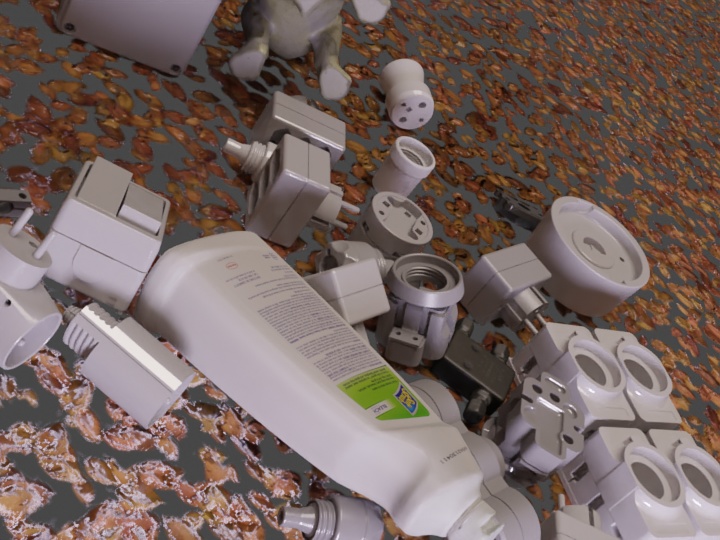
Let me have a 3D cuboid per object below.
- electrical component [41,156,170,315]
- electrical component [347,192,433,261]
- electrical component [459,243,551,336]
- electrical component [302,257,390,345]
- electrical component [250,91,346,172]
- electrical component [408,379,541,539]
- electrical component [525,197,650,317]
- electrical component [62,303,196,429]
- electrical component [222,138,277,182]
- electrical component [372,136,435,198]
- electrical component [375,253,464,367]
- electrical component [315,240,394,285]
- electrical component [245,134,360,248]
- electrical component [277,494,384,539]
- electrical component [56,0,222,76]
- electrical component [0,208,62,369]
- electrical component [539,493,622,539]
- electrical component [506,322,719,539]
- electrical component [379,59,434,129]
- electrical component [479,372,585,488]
[{"bbox_3d":[-0.157,-0.027,0.670,0.062,0.061,0.096,27,17,-15],"label":"electrical component"},{"bbox_3d":[0.022,-0.026,0.850,0.055,0.047,0.055,23,38,-20],"label":"electrical component"},{"bbox_3d":[0.129,0.025,0.885,0.066,0.047,0.076,-16,61,-49],"label":"electrical component"},{"bbox_3d":[-0.016,0.038,0.738,0.047,0.066,0.076,-17,91,-49],"label":"electrical component"},{"bbox_3d":[-0.051,-0.118,0.890,0.066,0.047,0.076,23,38,-20],"label":"electrical component"},{"bbox_3d":[0.071,0.132,0.712,0.074,0.052,0.138,-12,58,-47],"label":"electrical component"},{"bbox_3d":[0.199,-0.007,0.969,0.108,0.060,0.108,23,38,-19],"label":"electrical component"},{"bbox_3d":[-0.141,0.050,0.628,0.081,0.043,0.043,40,35,3],"label":"electrical component"},{"bbox_3d":[-0.078,-0.085,0.841,0.061,0.035,0.035,25,37,-14],"label":"electrical component"},{"bbox_3d":[0.037,-0.086,0.930,0.040,0.046,0.040,23,38,-20],"label":"electrical component"},{"bbox_3d":[0.045,0.025,0.790,0.058,0.057,0.078,17,34,11],"label":"electrical component"},{"bbox_3d":[0.000,0.000,0.806,0.062,0.043,0.043,2,49,-42],"label":"electrical component"},{"bbox_3d":[-0.038,-0.052,0.811,0.077,0.065,0.047,22,38,-21],"label":"electrical component"},{"bbox_3d":[-0.019,0.148,0.633,0.061,0.035,0.035,15,42,-25],"label":"electrical component"},{"bbox_3d":[-0.171,-0.225,0.853,0.109,0.108,0.056,18,37,-26],"label":"electrical component"},{"bbox_3d":[-0.200,0.001,0.603,0.077,0.079,0.043,42,13,7],"label":"electrical component"},{"bbox_3d":[0.145,0.184,0.722,0.066,0.047,0.076,27,37,-15],"label":"electrical component"},{"bbox_3d":[0.202,0.130,0.821,0.105,0.060,0.186,8,45,-35],"label":"electrical component"},{"bbox_3d":[0.045,-0.168,1.029,0.045,0.045,0.055,15,42,-29],"label":"electrical component"},{"bbox_3d":[0.121,0.119,0.766,0.058,0.057,0.078,32,36,-9],"label":"electrical component"}]
